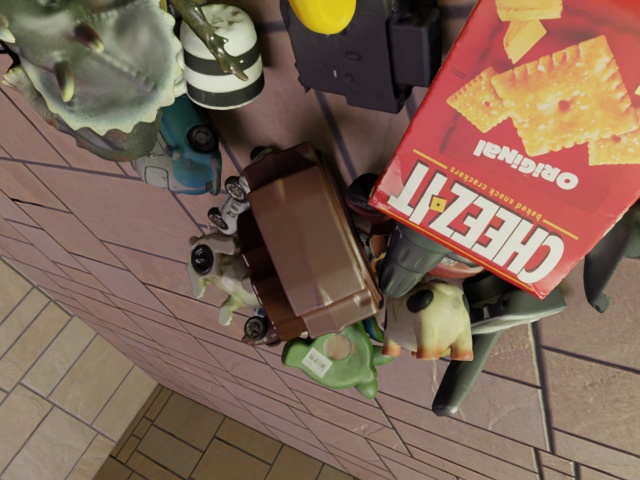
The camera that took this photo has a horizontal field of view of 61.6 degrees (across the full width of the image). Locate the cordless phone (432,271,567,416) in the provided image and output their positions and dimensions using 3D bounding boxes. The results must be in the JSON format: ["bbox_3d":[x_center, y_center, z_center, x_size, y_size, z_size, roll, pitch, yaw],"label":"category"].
[{"bbox_3d":[0.202,0.128,0.652,0.089,0.184,0.146,39,152,-5],"label":"cordless phone"}]

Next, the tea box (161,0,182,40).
[{"bbox_3d":[-0.176,-0.254,0.532,0.098,0.068,0.169,28,153,9],"label":"tea box"}]

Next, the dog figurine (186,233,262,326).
[{"bbox_3d":[-0.117,0.052,0.914,0.121,0.190,0.172,-38,75,24],"label":"dog figurine"}]

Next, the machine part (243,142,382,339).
[{"bbox_3d":[-0.001,-0.002,0.613,0.201,0.087,0.201,-7,-106,-83],"label":"machine part"}]

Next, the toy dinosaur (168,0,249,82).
[{"bbox_3d":[-0.131,-0.313,0.315,0.199,0.105,0.470,28,151,24],"label":"toy dinosaur"}]

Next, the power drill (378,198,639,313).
[{"bbox_3d":[0.179,-0.006,0.515,0.207,0.086,0.231,23,125,13],"label":"power drill"}]

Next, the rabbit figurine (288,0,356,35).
[{"bbox_3d":[-0.003,-0.207,0.324,0.122,0.173,0.162,31,148,-6],"label":"rabbit figurine"}]

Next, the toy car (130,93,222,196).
[{"bbox_3d":[-0.195,-0.122,0.687,0.161,0.103,0.109,58,156,11],"label":"toy car"}]

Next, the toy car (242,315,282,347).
[{"bbox_3d":[-0.035,0.114,0.870,0.053,0.202,0.089,53,180,23],"label":"toy car"}]

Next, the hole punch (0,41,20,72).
[{"bbox_3d":[-0.306,-0.260,0.594,0.115,0.142,0.092,51,144,-12],"label":"hole punch"}]

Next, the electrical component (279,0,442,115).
[{"bbox_3d":[0.038,-0.174,0.461,0.134,0.058,0.114,17,151,27],"label":"electrical component"}]

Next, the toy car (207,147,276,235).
[{"bbox_3d":[-0.107,-0.065,0.764,0.056,0.073,0.202,39,152,-7],"label":"toy car"}]

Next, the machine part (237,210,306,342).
[{"bbox_3d":[-0.054,0.040,0.708,0.056,0.179,0.179,-22,138,2],"label":"machine part"}]

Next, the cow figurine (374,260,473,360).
[{"bbox_3d":[0.118,0.087,0.689,0.085,0.127,0.195,8,171,-15],"label":"cow figurine"}]

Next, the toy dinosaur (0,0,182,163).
[{"bbox_3d":[-0.218,-0.143,0.533,0.192,0.131,0.404,49,164,6],"label":"toy dinosaur"}]

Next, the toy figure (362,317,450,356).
[{"bbox_3d":[0.134,0.128,0.832,0.180,0.082,0.089,-5,132,47],"label":"toy figure"}]

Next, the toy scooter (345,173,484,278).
[{"bbox_3d":[0.110,-0.004,0.649,0.184,0.075,0.135,28,156,9],"label":"toy scooter"}]

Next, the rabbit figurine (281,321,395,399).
[{"bbox_3d":[0.036,0.161,0.822,0.159,0.121,0.170,28,176,2],"label":"rabbit figurine"}]
